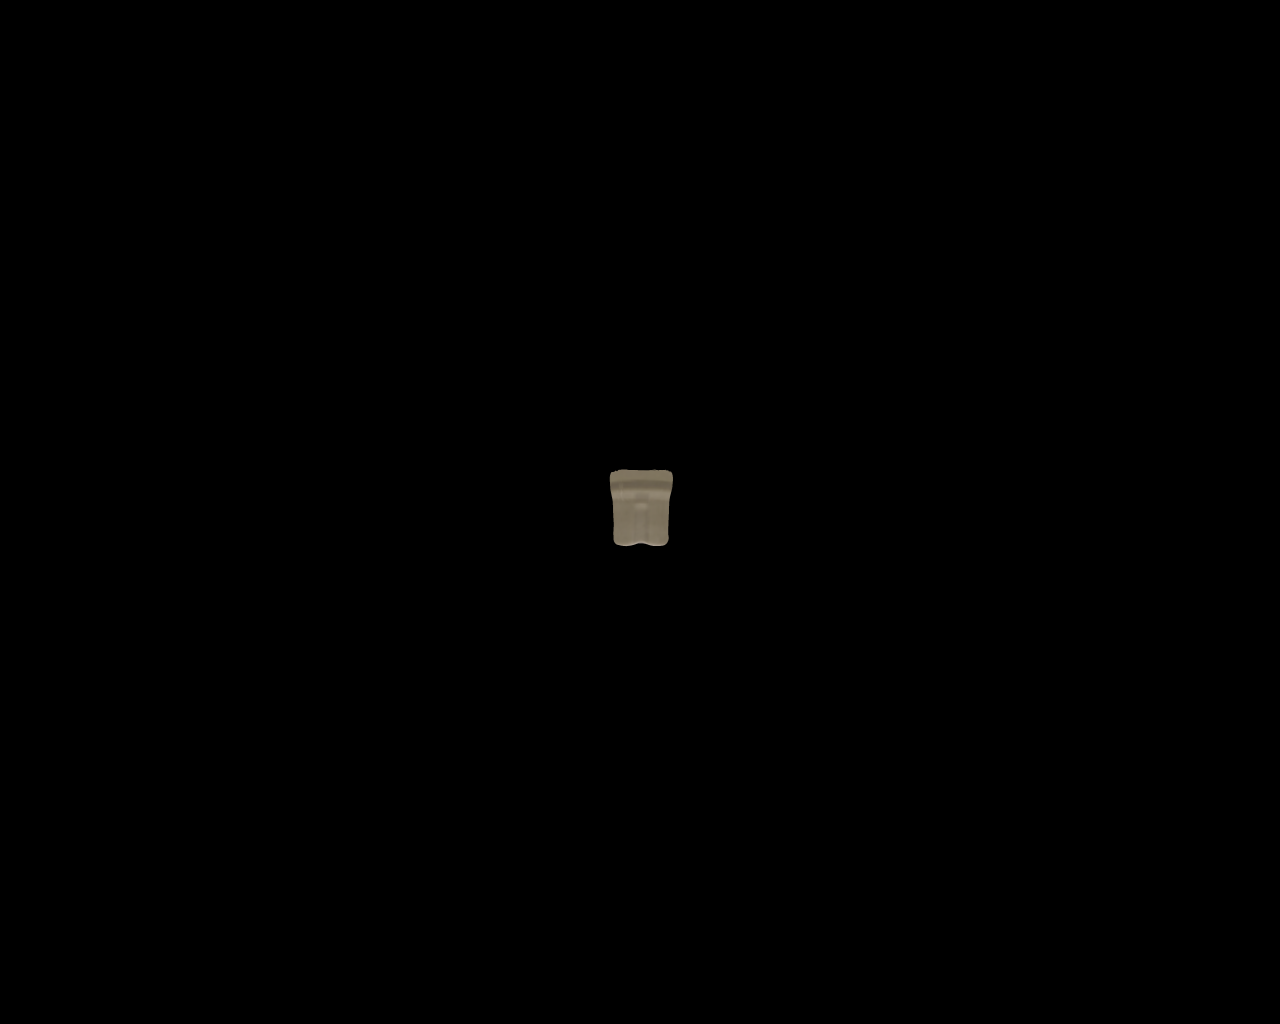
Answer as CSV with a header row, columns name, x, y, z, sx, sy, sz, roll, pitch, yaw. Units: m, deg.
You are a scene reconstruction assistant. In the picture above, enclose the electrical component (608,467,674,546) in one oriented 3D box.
name,x,y,z,sx,sy,sz,roll,pitch,yaw
electrical component,0.001,-0.003,0.650,0.040,0.046,0.040,0,-4,0
